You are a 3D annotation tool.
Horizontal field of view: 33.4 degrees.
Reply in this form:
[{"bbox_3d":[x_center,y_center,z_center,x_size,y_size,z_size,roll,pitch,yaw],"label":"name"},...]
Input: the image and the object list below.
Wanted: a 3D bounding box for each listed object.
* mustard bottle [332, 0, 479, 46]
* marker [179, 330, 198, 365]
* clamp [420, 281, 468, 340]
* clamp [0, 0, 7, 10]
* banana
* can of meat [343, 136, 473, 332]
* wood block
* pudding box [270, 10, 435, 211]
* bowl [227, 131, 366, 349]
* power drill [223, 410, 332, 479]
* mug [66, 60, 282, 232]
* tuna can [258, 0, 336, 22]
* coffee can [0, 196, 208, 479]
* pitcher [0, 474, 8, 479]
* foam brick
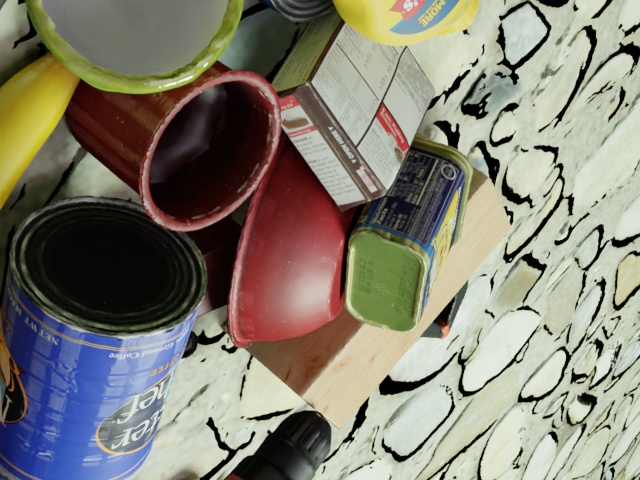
[{"bbox_3d":[0.042,-0.160,0.589,0.096,0.058,0.191,-58,148,5],"label":"mustard bottle"},{"bbox_3d":[-0.094,0.072,0.682,0.020,0.020,0.121,-41,180,-19],"label":"marker"},{"bbox_3d":[0.105,0.028,0.938,0.120,0.039,0.171,-41,153,-9],"label":"clamp"},{"bbox_3d":[-0.210,-0.025,0.438,0.164,0.036,0.210,-27,156,-42],"label":"clamp"},{"bbox_3d":[-0.178,-0.010,0.545,0.198,0.037,0.069,-63,169,20],"label":"banana"},{"bbox_3d":[0.055,-0.001,0.685,0.102,0.057,0.083,91,21,-52],"label":"can of meat"},{"bbox_3d":[0.039,0.028,0.804,0.206,0.091,0.090,-49,148,-7],"label":"wood block"},{"bbox_3d":[0.021,-0.088,0.644,0.090,0.039,0.113,52,41,-26],"label":"pudding box"},{"bbox_3d":[-0.005,0.001,0.693,0.162,0.055,0.162,17,90,-79],"label":"bowl"},{"bbox_3d":[-0.076,0.206,0.774,0.184,0.057,0.188,-47,-179,-25],"label":"power drill"},{"bbox_3d":[-0.074,-0.065,0.578,0.117,0.082,0.093,-3,123,-51],"label":"mug"},{"bbox_3d":[-0.009,-0.170,0.605,0.086,0.034,0.086,-32,143,-29],"label":"tuna can"},{"bbox_3d":[-0.128,0.061,0.590,0.102,0.103,0.140,-20,145,-41],"label":"coffee can"},{"bbox_3d":[-0.205,0.276,0.690,0.148,0.145,0.243,-11,132,-45],"label":"pitcher"},{"bbox_3d":[-0.089,0.016,0.664,0.078,0.053,0.051,-22,137,-39],"label":"foam brick"}]
